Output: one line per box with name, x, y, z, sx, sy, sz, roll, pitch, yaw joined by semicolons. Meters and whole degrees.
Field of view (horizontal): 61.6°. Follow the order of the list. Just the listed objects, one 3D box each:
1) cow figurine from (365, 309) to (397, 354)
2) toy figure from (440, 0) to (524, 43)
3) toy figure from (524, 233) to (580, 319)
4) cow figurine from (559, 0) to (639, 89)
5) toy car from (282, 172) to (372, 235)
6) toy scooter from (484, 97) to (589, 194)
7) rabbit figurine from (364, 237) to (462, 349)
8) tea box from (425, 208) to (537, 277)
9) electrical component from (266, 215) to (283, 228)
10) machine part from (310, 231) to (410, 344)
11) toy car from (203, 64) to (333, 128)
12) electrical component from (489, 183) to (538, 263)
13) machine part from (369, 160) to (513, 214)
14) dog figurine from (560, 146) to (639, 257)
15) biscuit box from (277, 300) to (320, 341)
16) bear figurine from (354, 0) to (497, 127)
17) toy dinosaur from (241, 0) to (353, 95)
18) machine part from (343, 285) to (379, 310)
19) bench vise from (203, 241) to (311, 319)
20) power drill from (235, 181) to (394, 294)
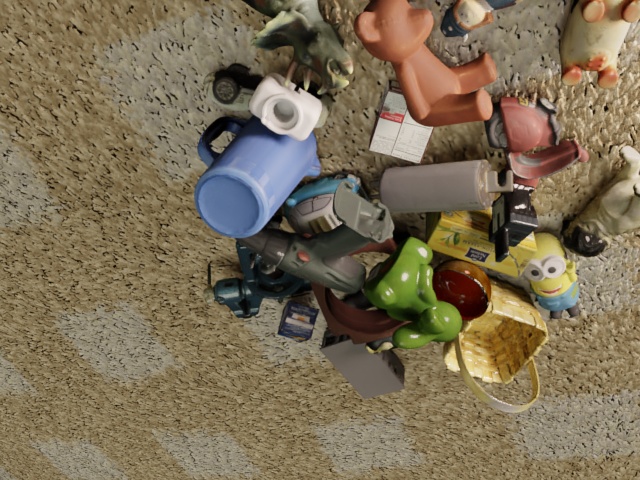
cow figurine;0.170;0.174;1.080;0.167;0.098;0.068;-21;114;25
toy figure;0.221;-0.322;0.705;0.154;0.058;0.064;-35;76;34
toy figure;0.409;0.065;0.956;0.082;0.089;0.180;-30;127;13
cow figurine;0.350;-0.302;0.665;0.086;0.127;0.194;2;142;11
toy car;0.006;-0.045;0.938;0.162;0.103;0.109;-16;124;25
toy scooter;0.326;-0.144;0.807;0.135;0.075;0.183;-11;132;23
rabbit figurine;0.165;0.101;0.863;0.170;0.159;0.121;41;116;-6
tea box;0.269;-0.013;0.911;0.170;0.098;0.068;18;129;-1
electrical component;-0.116;-0.057;0.993;0.102;0.045;0.078;18;101;-6
machine part;0.094;0.080;1.001;0.202;0.087;0.200;-19;112;9
toy car;-0.081;-0.222;0.832;0.202;0.073;0.056;13;128;1
electrical component;0.295;-0.021;0.824;0.048;0.119;0.074;10;148;-6
machine part;0.184;-0.082;0.855;0.243;0.079;0.079;1;131;36
dog figurine;0.502;-0.040;0.854;0.172;0.121;0.190;16;143;4
biscuit box;-0.047;0.166;1.075;0.063;0.059;0.202;16;167;-3
bear figurine;0.138;-0.246;0.704;0.132;0.120;0.195;-8;135;34
toy dinosaur;-0.087;-0.373;0.696;0.404;0.131;0.192;44;123;-14
machine part;0.086;0.129;1.101;0.139;0.039;0.084;-32;124;29
bench vise;-0.123;0.058;1.021;0.224;0.129;0.240;0;146;2
power drill;-0.002;-0.003;0.847;0.232;0.086;0.207;30;134;-18
